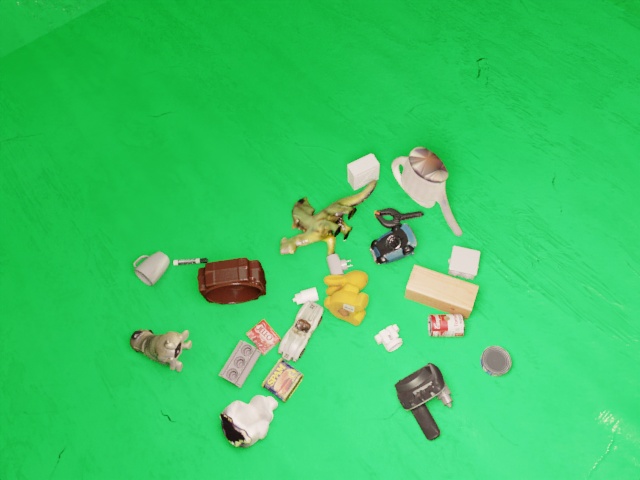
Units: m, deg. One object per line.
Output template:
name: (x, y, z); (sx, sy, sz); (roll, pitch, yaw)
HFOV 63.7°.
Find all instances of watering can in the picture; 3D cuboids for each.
watering can: (0.381, -0.177, 1.760); (0.105, 0.219, 0.351); (-37, 69, -21)

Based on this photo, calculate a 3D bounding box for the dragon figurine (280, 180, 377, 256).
dragon figurine: (0.006, -0.091, 1.817); (0.244, 0.119, 0.417); (25, 64, 26)

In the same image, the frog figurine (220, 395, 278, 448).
frog figurine: (-0.204, 0.516, 1.501); (0.138, 0.120, 0.161); (22, 29, 25)
